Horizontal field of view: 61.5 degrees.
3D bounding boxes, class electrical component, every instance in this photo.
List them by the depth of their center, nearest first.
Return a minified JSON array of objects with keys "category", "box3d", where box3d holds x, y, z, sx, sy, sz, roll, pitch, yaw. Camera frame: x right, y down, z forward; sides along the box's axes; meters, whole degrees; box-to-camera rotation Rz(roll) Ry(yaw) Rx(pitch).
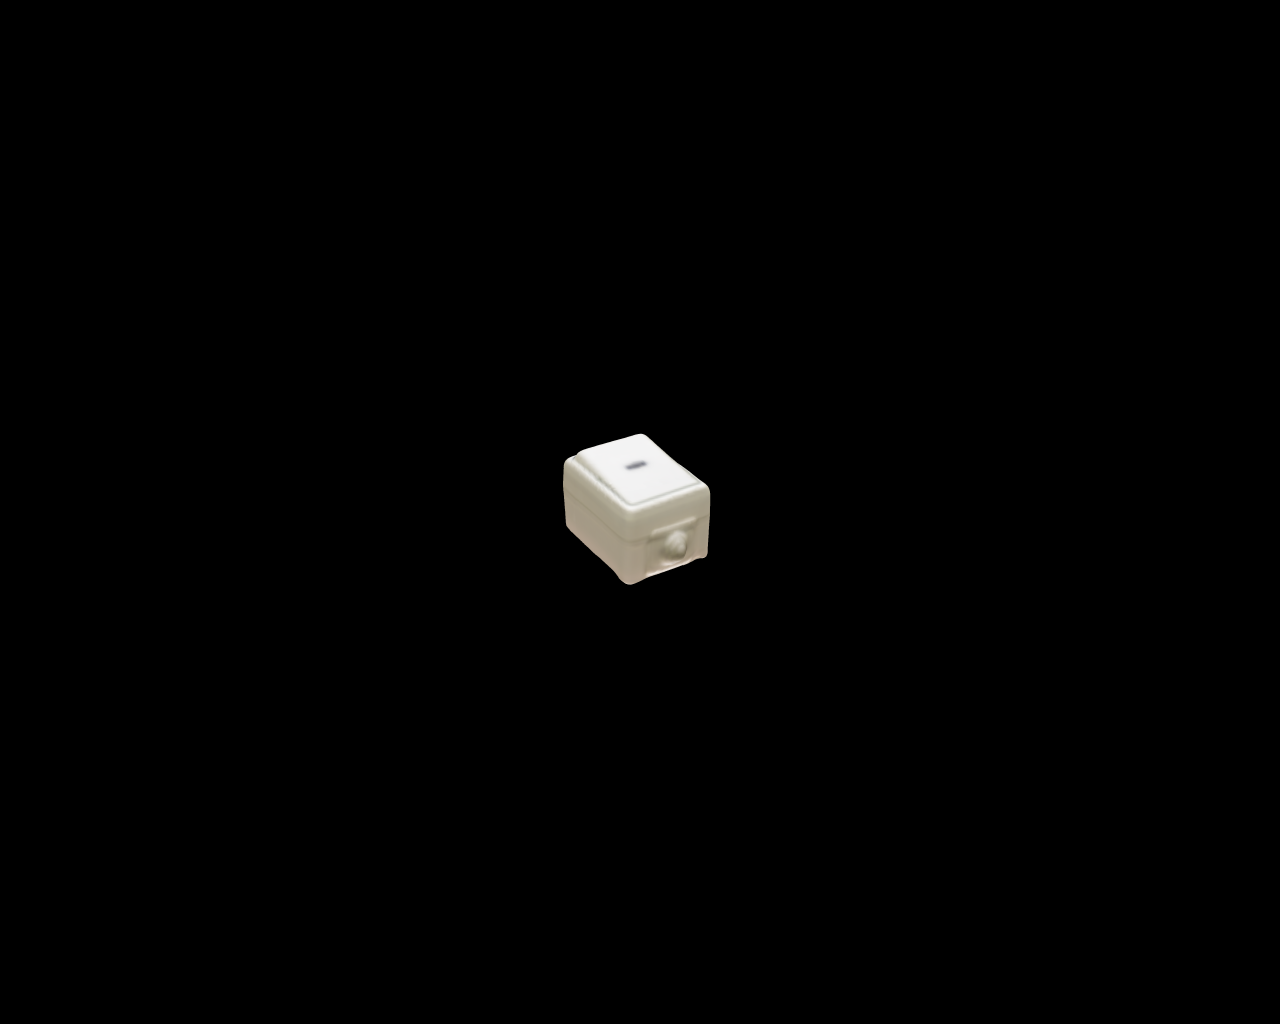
[{"category":"electrical component","box3d":[0.001,-0.003,0.650,0.062,0.061,0.096,-18,36,-27]}]
